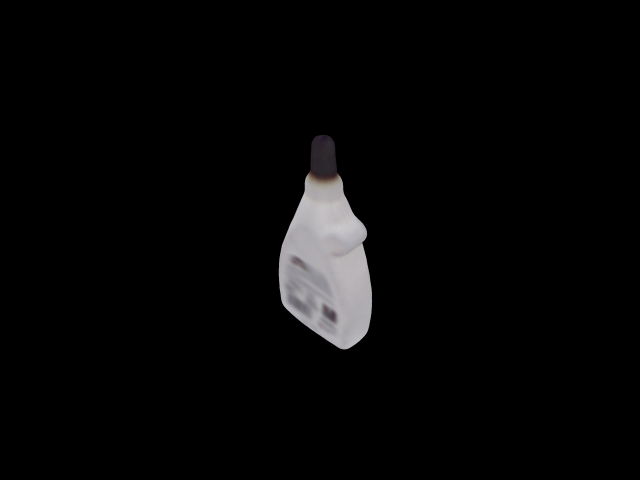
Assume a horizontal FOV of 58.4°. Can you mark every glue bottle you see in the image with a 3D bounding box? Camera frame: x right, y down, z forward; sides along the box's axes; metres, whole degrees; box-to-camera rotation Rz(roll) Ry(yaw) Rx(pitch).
[{"bbox_3d":[0.004,0.001,0.400,0.078,0.173,0.037,33,54,29],"label":"glue bottle"}]
